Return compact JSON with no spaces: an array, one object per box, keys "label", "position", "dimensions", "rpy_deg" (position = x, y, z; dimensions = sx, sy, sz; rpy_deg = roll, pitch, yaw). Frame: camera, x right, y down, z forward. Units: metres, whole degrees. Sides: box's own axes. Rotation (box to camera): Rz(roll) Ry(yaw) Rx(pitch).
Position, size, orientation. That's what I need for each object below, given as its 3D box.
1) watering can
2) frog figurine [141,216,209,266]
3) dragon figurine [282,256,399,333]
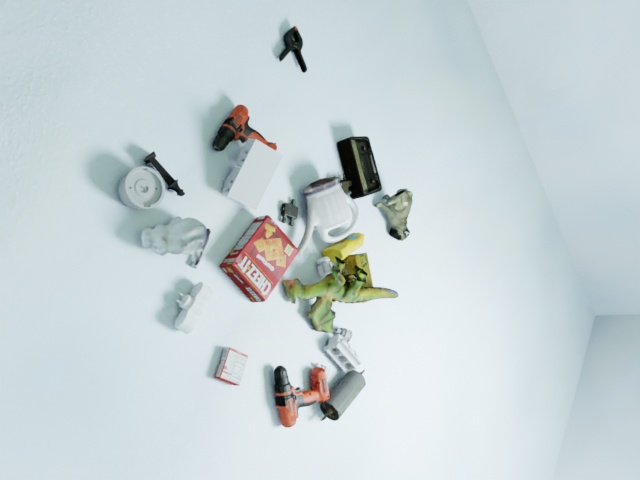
[{"label":"watering can","position":[0.005,-0.088,1.751],"dimensions":[0.352,0.103,0.223],"rpy_deg":[-27,99,-42]},{"label":"frog figurine","position":[-0.376,-0.012,1.339],"dimensions":[0.158,0.121,0.141],"rpy_deg":[27,30,-30]},{"label":"dragon figurine","position":[0.061,0.201,1.709],"dimensions":[0.407,0.124,0.241],"rpy_deg":[29,100,-26]}]
